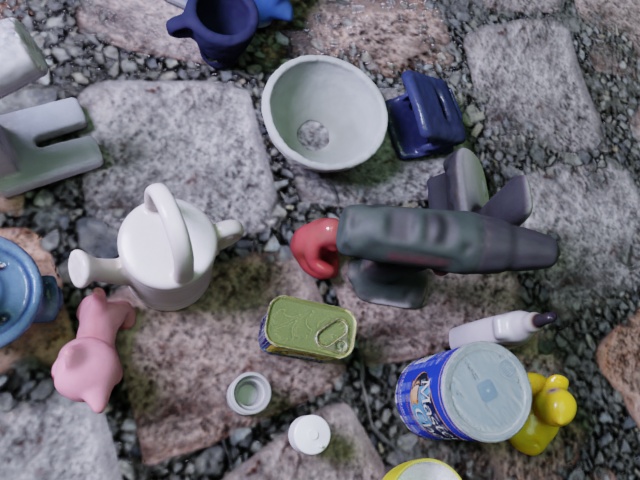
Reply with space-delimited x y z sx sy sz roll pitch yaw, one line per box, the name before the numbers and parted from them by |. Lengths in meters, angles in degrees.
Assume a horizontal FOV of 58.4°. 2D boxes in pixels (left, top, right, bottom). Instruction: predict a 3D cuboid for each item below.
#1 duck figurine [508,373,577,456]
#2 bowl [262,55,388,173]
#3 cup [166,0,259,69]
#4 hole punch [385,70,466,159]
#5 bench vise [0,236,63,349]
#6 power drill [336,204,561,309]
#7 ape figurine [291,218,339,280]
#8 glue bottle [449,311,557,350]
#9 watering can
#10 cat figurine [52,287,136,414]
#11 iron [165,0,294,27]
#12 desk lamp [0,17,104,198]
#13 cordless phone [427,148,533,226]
duck figurine | 0.276 0.212 0.705 0.077 0.086 0.105 26 68 -5
bowl | 0.001 -0.155 0.760 0.168 0.074 0.167 5 71 -13
cup | -0.142 -0.266 0.748 0.118 0.095 0.091 -20 78 -20
hole punch | 0.154 -0.179 0.800 0.101 0.091 0.108 -11 75 -18
bench vise | -0.357 0.058 0.515 0.208 0.219 0.121 -25 80 -21
power drill | 0.121 0.020 0.661 0.230 0.208 0.075 9 70 -11
ape figurine | 0.006 0.003 0.700 0.076 0.092 0.078 32 67 -2
glue bottle | 0.222 0.107 0.678 0.078 0.173 0.037 0 72 -14
watering can | -0.164 0.011 0.596 0.173 0.194 0.101 -41 86 -23
cat figurine | -0.233 0.111 0.586 0.067 0.117 0.128 8 70 -12
iron | -0.147 -0.386 0.761 0.258 0.141 0.118 11 70 -11
desk lamp | -0.349 -0.132 0.584 0.203 0.213 0.118 -24 79 -20
cordless phone | 0.214 -0.060 0.725 0.094 0.185 0.147 -1 72 -15
